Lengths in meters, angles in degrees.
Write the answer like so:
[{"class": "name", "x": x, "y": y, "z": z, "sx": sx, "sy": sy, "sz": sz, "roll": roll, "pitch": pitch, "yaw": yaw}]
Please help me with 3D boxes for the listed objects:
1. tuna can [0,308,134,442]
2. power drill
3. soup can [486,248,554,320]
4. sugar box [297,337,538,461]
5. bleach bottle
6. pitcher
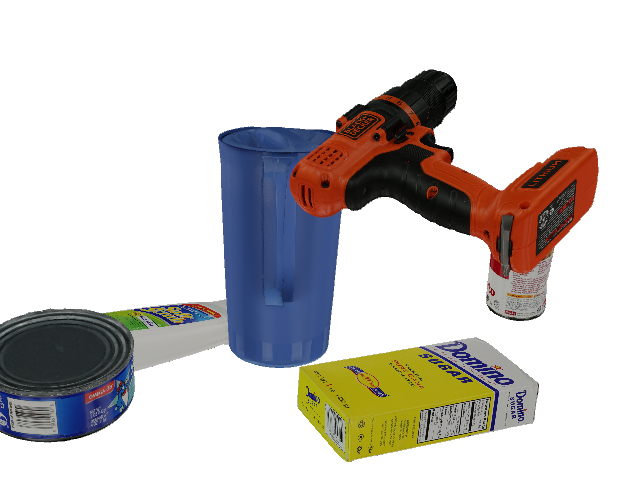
[{"class": "tuna can", "x": -0.145, "y": 0.073, "z": 0.586, "sx": 0.086, "sy": 0.034, "sz": 0.086, "roll": 2, "pitch": 27, "yaw": -1}, {"class": "power drill", "x": 0.098, "y": -0.056, "z": 0.768, "sx": 0.188, "sy": 0.057, "sz": 0.184, "roll": 21, "pitch": 47, "yaw": 33}, {"class": "soup can", "x": 0.218, "y": 0.028, "z": 1.164, "sx": 0.068, "sy": 0.102, "sz": 0.068, "roll": 1, "pitch": 30, "yaw": -1}, {"class": "sugar box", "x": 0.079, "y": 0.126, "z": 0.874, "sx": 0.176, "sy": 0.048, "sz": 0.093, "roll": -9, "pitch": 25, "yaw": -24}, {"class": "bleach bottle", "x": -0.196, "y": 0.119, "z": 1.442, "sx": 0.250, "sy": 0.068, "sz": 0.103, "roll": -11, "pitch": 25, "yaw": -40}, {"class": "pitcher", "x": -0.042, "y": 0.008, "z": 1.108, "sx": 0.148, "sy": 0.243, "sz": 0.145, "roll": -14, "pitch": 23, "yaw": -42}]
